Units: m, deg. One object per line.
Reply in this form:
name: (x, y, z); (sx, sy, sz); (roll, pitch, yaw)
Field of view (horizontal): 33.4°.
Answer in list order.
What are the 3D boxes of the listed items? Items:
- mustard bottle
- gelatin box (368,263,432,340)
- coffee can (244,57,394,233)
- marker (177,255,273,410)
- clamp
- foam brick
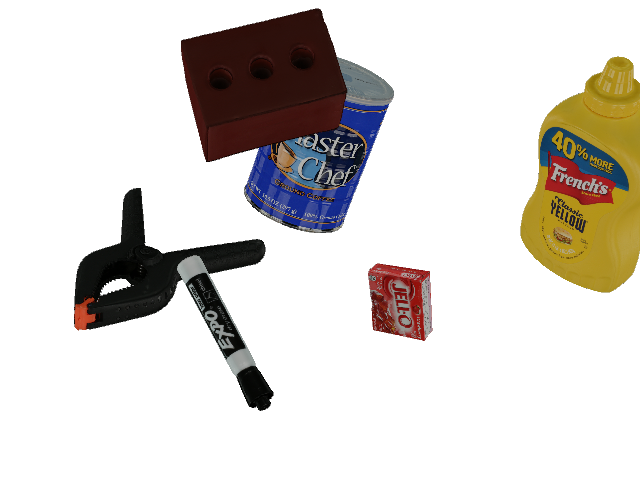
mustard bottle: (0.208, -0.054, 0.809); (0.058, 0.192, 0.096); (-30, 52, -29)
gelatin box: (0.100, 0.076, 1.337); (0.073, 0.089, 0.030); (10, 31, 28)
coffee can: (-0.003, -0.093, 1.002); (0.102, 0.140, 0.103); (17, 25, -8)
marker: (-0.065, 0.063, 0.733); (0.020, 0.121, 0.020); (-25, -24, -13)
clamp: (-0.176, 0.018, 1.033); (0.165, 0.036, 0.209); (26, 37, 23)
foam brick: (-0.031, -0.082, 0.571); (0.078, 0.053, 0.051); (-16, -14, -7)
